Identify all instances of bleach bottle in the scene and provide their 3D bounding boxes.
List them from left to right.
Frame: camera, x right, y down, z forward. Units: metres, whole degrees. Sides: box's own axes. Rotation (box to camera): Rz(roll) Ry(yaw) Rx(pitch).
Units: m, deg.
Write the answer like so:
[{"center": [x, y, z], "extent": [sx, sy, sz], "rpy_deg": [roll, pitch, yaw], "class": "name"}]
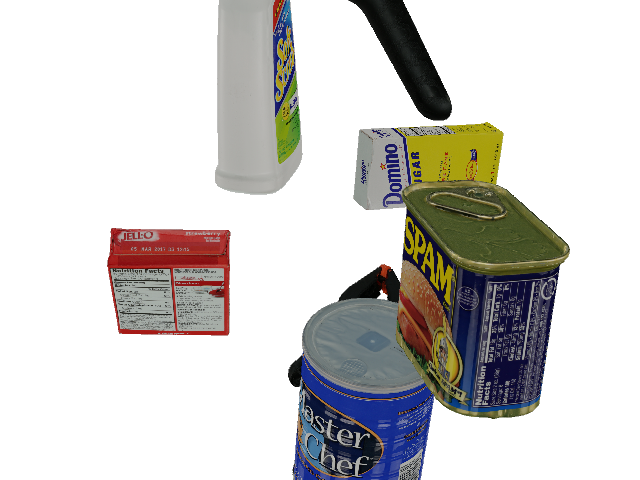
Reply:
[{"center": [-0.058, -0.174, 0.944], "extent": [0.068, 0.251, 0.102], "rpy_deg": [7, 30, 16], "class": "bleach bottle"}]

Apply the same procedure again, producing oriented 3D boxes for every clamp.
[{"center": [0.035, -0.187, 0.745], "extent": [0.209, 0.164, 0.036], "rpy_deg": [25, -26, -14], "class": "clamp"}, {"center": [0.055, 0.094, 1.070], "extent": [0.120, 0.039, 0.171], "rpy_deg": [17, 51, 19], "class": "clamp"}]

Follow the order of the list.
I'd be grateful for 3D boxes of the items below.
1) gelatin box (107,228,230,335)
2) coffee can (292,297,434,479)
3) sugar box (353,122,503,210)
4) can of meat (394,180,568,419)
[{"center": [-0.094, 0.027, 0.674], "extent": [0.073, 0.030, 0.089], "rpy_deg": [1, -34, -4], "class": "gelatin box"}, {"center": [0.033, 0.129, 0.807], "extent": [0.103, 0.140, 0.103], "rpy_deg": [3, 33, -2], "class": "coffee can"}, {"center": [0.131, -0.090, 1.293], "extent": [0.176, 0.093, 0.048], "rpy_deg": [-7, 26, -22], "class": "sugar box"}, {"center": [0.074, 0.027, 0.525], "extent": [0.057, 0.084, 0.102], "rpy_deg": [-4, 25, -14], "class": "can of meat"}]
